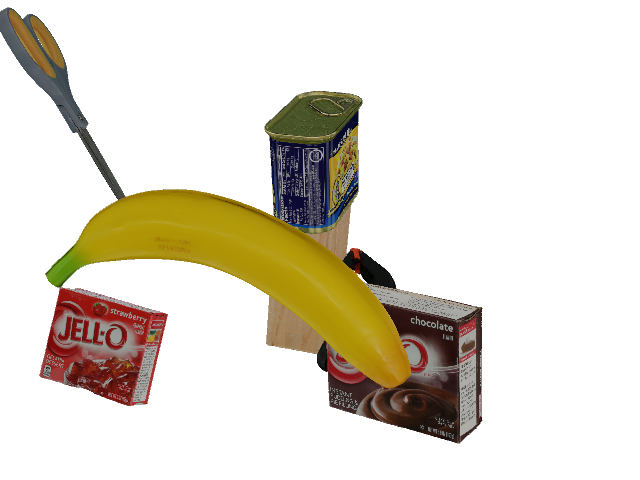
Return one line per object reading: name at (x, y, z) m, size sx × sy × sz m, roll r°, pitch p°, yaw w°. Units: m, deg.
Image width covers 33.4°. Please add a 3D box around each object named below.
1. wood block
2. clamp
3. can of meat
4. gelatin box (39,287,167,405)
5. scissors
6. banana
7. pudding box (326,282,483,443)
wood block at (-0.017, 0.041, 1.476) m, size 0.090 × 0.206 × 0.090 m, roll 9°, pitch 22°, yaw 10°
clamp at (0.059, 0.078, 1.193) m, size 0.120 × 0.171 × 0.039 m, roll 5°, pitch -43°, yaw -2°
can of meat at (-0.004, -0.064, 0.858) m, size 0.057 × 0.084 × 0.102 m, roll 7°, pitch 28°, yaw 18°
gelatin box at (-0.169, 0.081, 0.829) m, size 0.089 × 0.073 × 0.030 m, roll 14°, pitch 1°, yaw 23°
scissors at (-0.217, -0.119, 0.938) m, size 0.016 × 0.201 × 0.096 m, roll -27°, pitch 26°, yaw 10°
banana at (-0.041, 0.016, 0.554) m, size 0.198 × 0.070 × 0.037 m, roll 16°, pitch 11°, yaw 9°
pudding box at (0.057, 0.082, 0.745) m, size 0.114 × 0.090 × 0.039 m, roll 9°, pitch 22°, yaw 34°
